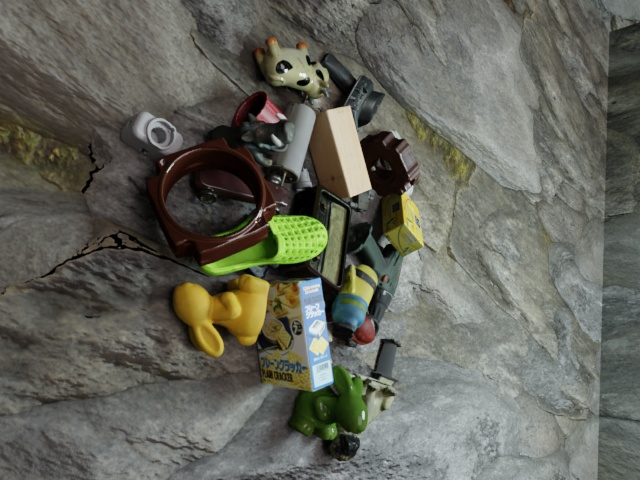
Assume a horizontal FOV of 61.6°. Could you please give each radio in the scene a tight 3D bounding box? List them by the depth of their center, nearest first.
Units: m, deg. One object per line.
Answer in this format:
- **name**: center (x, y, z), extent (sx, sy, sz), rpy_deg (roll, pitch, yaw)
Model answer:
- **radio**: center (-0.003, -0.004, 1.217), extent (0.131, 0.073, 0.229), rpy_deg (35, 50, -39)

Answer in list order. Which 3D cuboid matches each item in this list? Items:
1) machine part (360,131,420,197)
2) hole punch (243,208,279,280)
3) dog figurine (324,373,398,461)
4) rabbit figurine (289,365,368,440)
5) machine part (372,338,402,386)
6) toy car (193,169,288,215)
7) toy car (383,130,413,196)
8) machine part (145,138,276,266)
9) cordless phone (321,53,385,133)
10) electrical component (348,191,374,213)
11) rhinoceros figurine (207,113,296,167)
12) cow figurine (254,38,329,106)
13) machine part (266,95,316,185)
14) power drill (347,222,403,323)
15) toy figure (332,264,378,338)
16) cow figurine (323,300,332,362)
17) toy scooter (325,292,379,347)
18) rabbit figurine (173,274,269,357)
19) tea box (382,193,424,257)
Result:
- **machine part**: center (0.164, -0.190, 1.369), extent (0.056, 0.179, 0.179), rpy_deg (-45, 116, -35)
- **hole punch**: center (-0.126, 0.010, 1.121), extent (0.116, 0.092, 0.142), rpy_deg (35, 56, -1)
- **dog figurine**: center (0.098, 0.429, 1.291), extent (0.172, 0.121, 0.190), rpy_deg (22, 84, -39)
- **rabbit figurine**: center (0.044, 0.366, 1.176), extent (0.121, 0.170, 0.159), rpy_deg (40, 60, -35)
- **machine part**: center (0.177, 0.329, 1.411), extent (0.084, 0.039, 0.139), rpy_deg (23, 71, -32)
- **toy car**: center (-0.160, -0.104, 1.089), extent (0.202, 0.053, 0.089), rpy_deg (11, 61, -29)
- **toy car**: center (0.210, -0.204, 1.493), extent (0.073, 0.056, 0.201), rpy_deg (-29, 105, -43)
- **machine part**: center (-0.195, -0.071, 0.970), extent (0.201, 0.087, 0.201), rpy_deg (-24, 77, -18)
- **cordless phone**: center (0.063, -0.378, 1.365), extent (0.184, 0.089, 0.146), rpy_deg (40, 59, -22)
- **electrical component**: center (0.107, -0.103, 1.401), extent (0.094, 0.021, 0.063), rpy_deg (11, 78, -45)
- **rhinoceros figurine**: center (-0.132, -0.202, 1.061), extent (0.112, 0.191, 0.073), rpy_deg (51, 47, -52)
- **cow figurine**: center (-0.051, -0.382, 1.233), extent (0.195, 0.086, 0.127), rpy_deg (-10, 87, -48)
- **machine part**: center (-0.064, -0.217, 1.205), extent (0.079, 0.079, 0.243), rpy_deg (30, 63, -39)
- **power drill**: center (0.133, 0.072, 1.367), extent (0.207, 0.086, 0.232), rpy_deg (48, 53, -26)
- **toy figure**: center (0.076, 0.137, 1.215), extent (0.089, 0.082, 0.180), rpy_deg (29, 51, -18)
- **cow figurine**: center (-0.028, 0.211, 1.191), extent (0.098, 0.068, 0.167), rpy_deg (-12, 91, -22)
- **toy scooter**: center (0.065, 0.187, 1.288), extent (0.135, 0.075, 0.183), rpy_deg (-35, 106, -42)
- **rabbit figurine**: center (-0.200, 0.135, 1.023), extent (0.173, 0.122, 0.162), rpy_deg (16, 83, -29)
- **tea box**: center (0.217, -0.050, 1.423), extent (0.098, 0.068, 0.170), rpy_deg (45, 28, -29)
